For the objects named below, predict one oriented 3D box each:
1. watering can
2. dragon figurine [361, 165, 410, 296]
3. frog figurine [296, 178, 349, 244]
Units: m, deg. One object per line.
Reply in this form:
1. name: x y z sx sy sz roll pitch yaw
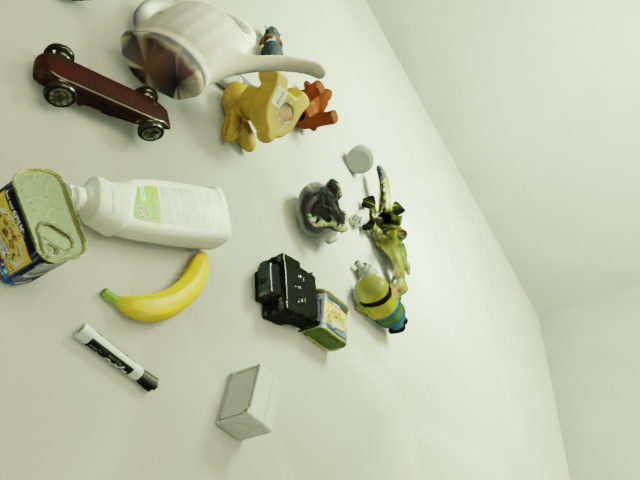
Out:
1. watering can: -0.177 -0.318 0.873 0.348 0.101 0.229 27 51 7
2. dragon figurine: 0.209 -0.011 1.490 0.421 0.122 0.237 -83 157 -44
3. frog figurine: 0.004 -0.058 1.152 0.138 0.123 0.158 57 -10 2
